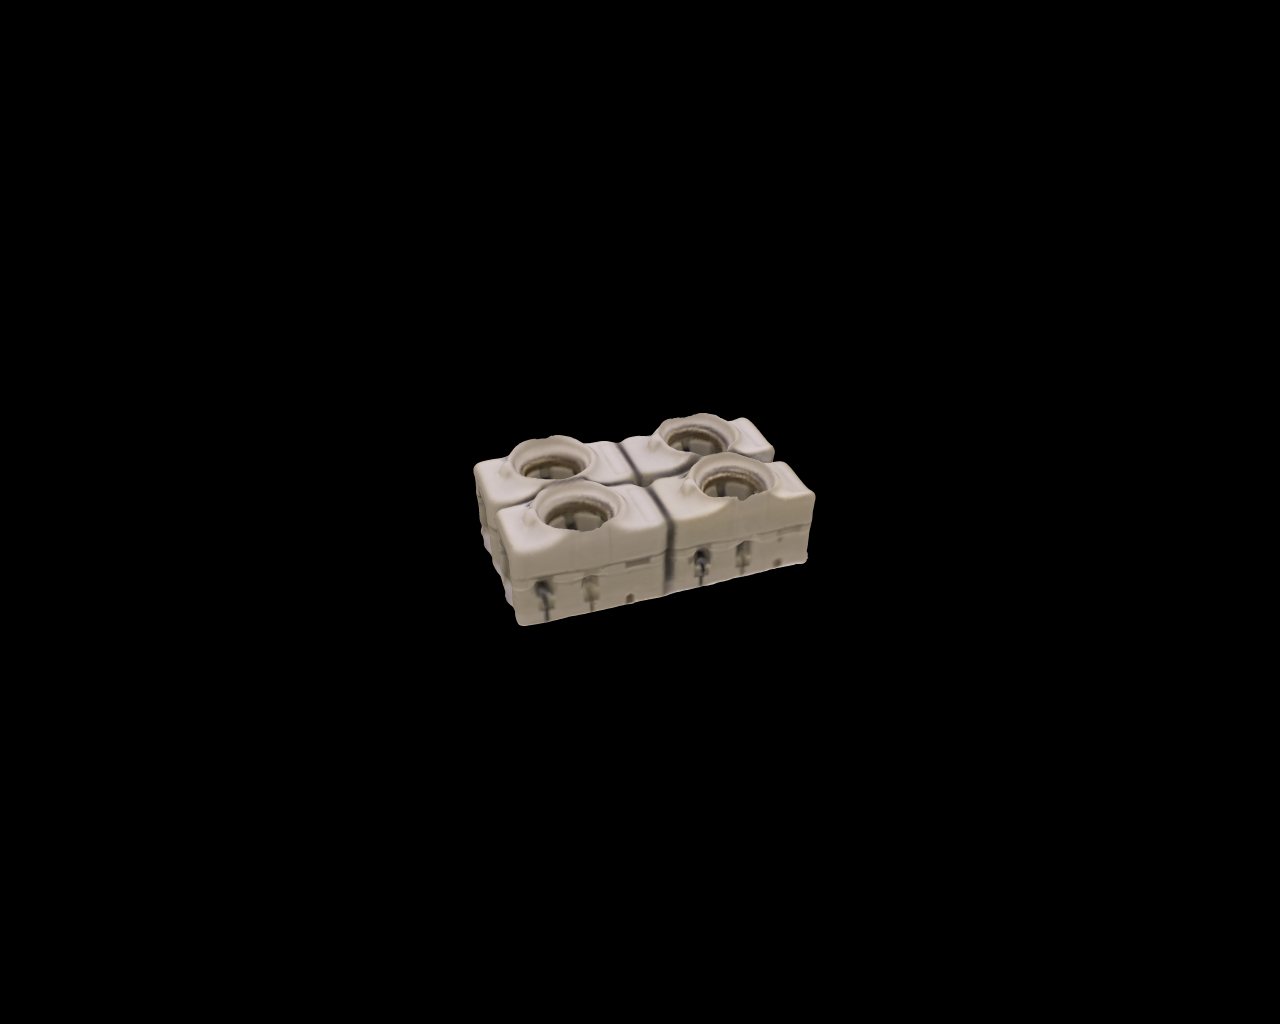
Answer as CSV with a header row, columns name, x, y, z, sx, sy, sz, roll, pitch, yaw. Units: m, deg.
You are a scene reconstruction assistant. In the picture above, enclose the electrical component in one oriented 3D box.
name,x,y,z,sx,sy,sz,roll,pitch,yaw
electrical component,0.001,-0.003,0.650,0.186,0.060,0.105,-11,36,-16
